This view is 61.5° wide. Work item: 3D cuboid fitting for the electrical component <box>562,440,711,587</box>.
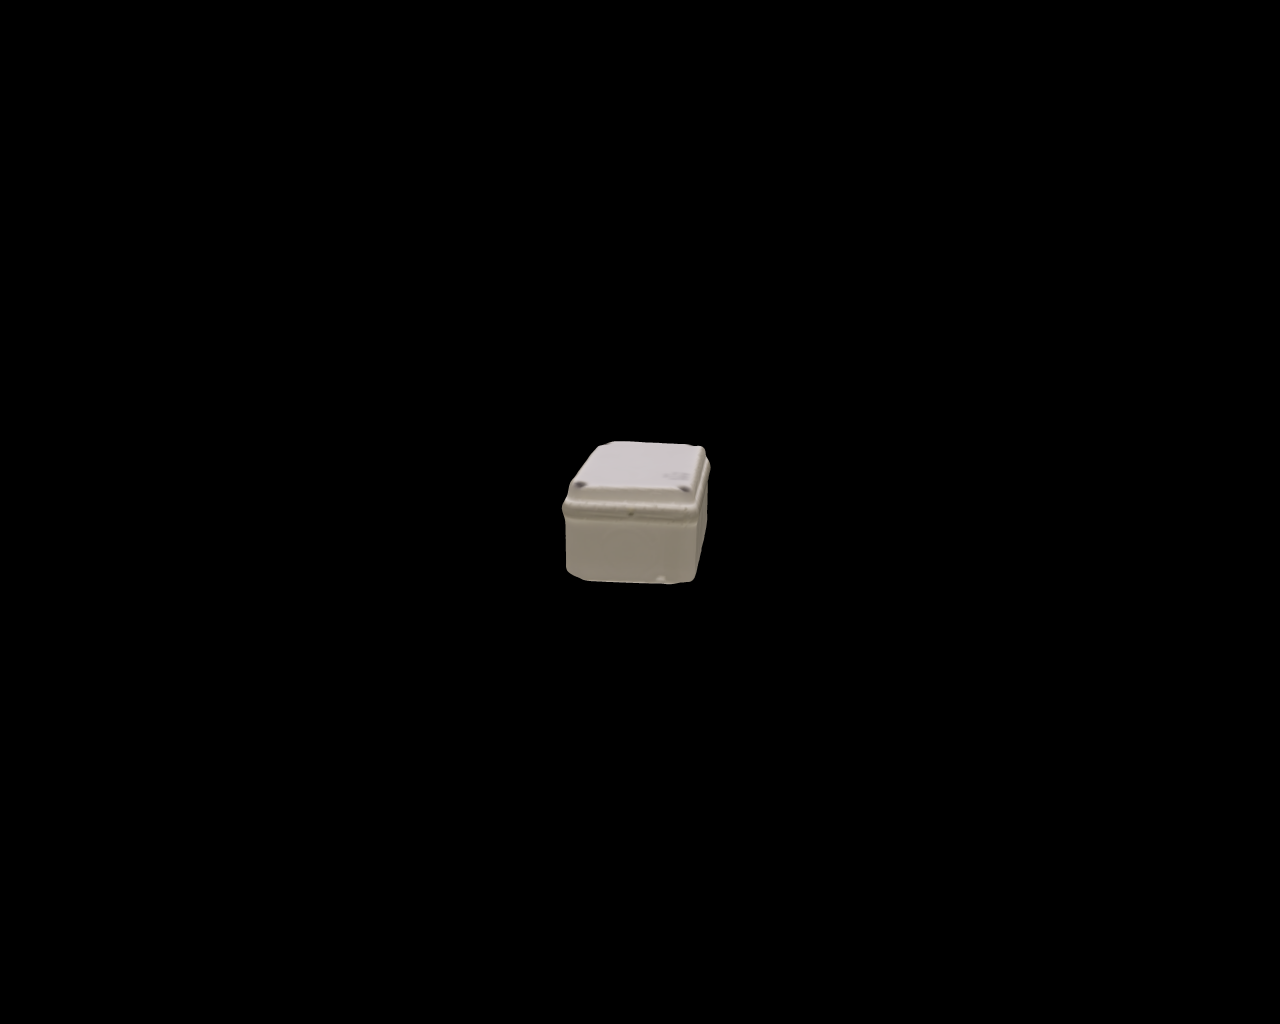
[{"bbox_3d":[0.001,-0.003,0.650,0.078,0.057,0.113,2,18,7],"label":"electrical component"}]
